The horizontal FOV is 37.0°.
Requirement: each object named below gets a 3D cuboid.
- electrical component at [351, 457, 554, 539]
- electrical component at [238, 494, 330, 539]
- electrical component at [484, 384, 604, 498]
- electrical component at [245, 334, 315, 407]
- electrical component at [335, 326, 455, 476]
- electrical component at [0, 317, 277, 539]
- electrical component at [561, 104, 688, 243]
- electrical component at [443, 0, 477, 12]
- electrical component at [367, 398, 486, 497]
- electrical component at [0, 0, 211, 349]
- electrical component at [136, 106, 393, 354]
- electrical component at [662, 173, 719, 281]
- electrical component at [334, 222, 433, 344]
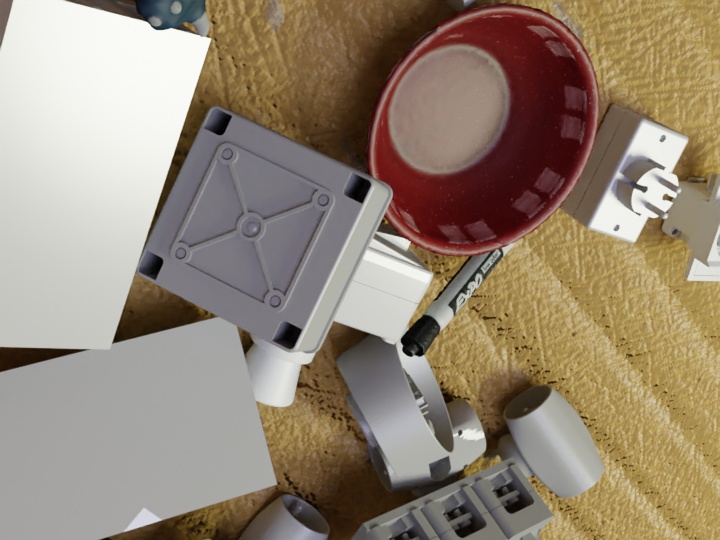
[{"bbox_3d":[0.059,0.205,0.777,0.150,0.061,0.089,-14,147,-38],"label":"electrical component"},{"bbox_3d":[-0.048,0.213,0.786,0.079,0.043,0.077,31,100,-34],"label":"electrical component"},{"bbox_3d":[0.133,0.138,0.827,0.079,0.043,0.077,-29,103,28],"label":"electrical component"},{"bbox_3d":[-0.054,0.055,0.702,0.045,0.045,0.055,17,107,-31],"label":"electrical component"},{"bbox_3d":[0.026,0.087,0.727,0.064,0.099,0.099,-28,124,-2],"label":"electrical component"},{"bbox_3d":[-0.157,0.101,0.640,0.186,0.060,0.105,-14,89,-18],"label":"electrical component"},{"bbox_3d":[0.192,-0.059,0.739,0.047,0.075,0.083,15,108,-30],"label":"electrical component"},{"bbox_3d":[0.025,-0.202,0.603,0.074,0.052,0.138,-38,124,-3],"label":"electrical component"},{"bbox_3d":[0.051,0.142,0.796,0.077,0.043,0.079,-21,124,-14],"label":"electrical component"},{"bbox_3d":[-0.166,-0.055,0.570,0.105,0.060,0.186,6,113,-42],"label":"electrical component"},{"bbox_3d":[-0.054,-0.022,0.614,0.109,0.056,0.108,26,93,12],"label":"electrical component"},{"bbox_3d":[0.260,-0.035,0.790,0.042,0.064,0.081,2,114,-24],"label":"electrical component"},{"bbox_3d":[0.000,0.000,0.688,0.096,0.061,0.061,20,105,-32],"label":"electrical component"}]
